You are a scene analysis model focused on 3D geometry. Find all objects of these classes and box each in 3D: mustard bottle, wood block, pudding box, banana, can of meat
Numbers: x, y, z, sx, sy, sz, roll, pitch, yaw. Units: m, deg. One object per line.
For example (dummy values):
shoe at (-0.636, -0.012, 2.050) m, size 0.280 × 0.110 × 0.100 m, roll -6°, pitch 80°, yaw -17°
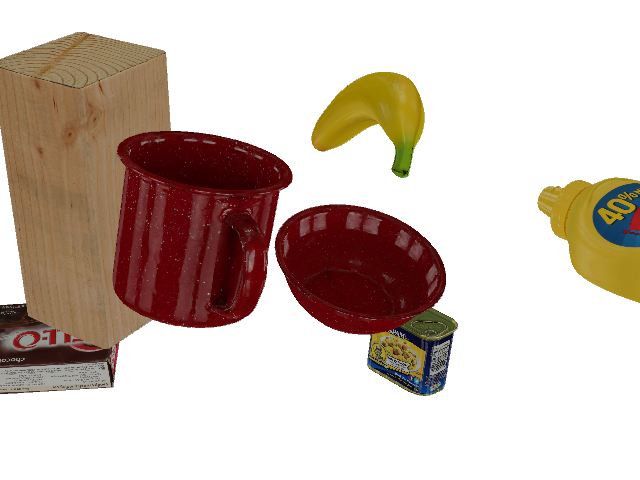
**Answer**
mustard bottle at (0.214, 0.005, 0.661) m, size 0.096 × 0.058 × 0.192 m, roll -28°, pitch 37°, yaw -30°
wood block at (-0.169, -0.037, 0.793) m, size 0.090 × 0.206 × 0.090 m, roll 18°, pitch 33°, yaw 30°
pudding box at (-0.239, 0.095, 0.962) m, size 0.113 × 0.039 × 0.090 m, roll -5°, pitch 33°, yaw -2°
banana at (0.035, -0.092, 0.788) m, size 0.037 × 0.069 × 0.198 m, roll 32°, pitch 0°, yaw -18°
can of meat at (0.103, 0.120, 1.230) m, size 0.102 × 0.084 × 0.057 m, roll 27°, pitch 33°, yaw 37°

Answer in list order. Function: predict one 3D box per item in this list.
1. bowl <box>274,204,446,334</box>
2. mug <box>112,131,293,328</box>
bowl at (0.032, 0.036, 0.990) m, size 0.162 × 0.055 × 0.162 m, roll 10°, pitch 37°, yaw -8°
mug at (-0.061, -0.001, 0.566) m, size 0.093 × 0.081 × 0.117 m, roll -4°, pitch 27°, yaw -35°
